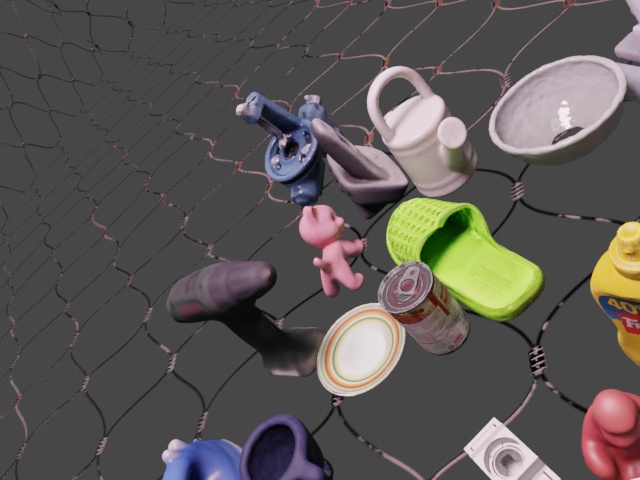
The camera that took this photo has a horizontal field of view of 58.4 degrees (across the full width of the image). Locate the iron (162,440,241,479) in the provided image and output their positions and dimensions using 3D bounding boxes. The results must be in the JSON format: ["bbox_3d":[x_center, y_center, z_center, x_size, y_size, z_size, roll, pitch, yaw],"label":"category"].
[{"bbox_3d":[-0.131,0.305,0.646,0.118,0.142,0.257,-40,35,6],"label":"iron"}]

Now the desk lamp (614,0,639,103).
[{"bbox_3d":[0.375,-0.257,0.648,0.118,0.214,0.202,-44,35,1],"label":"desk lamp"}]

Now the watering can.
[{"bbox_3d":[0.141,-0.157,0.797,0.172,0.195,0.101,5,58,47],"label":"watering can"}]

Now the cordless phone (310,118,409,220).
[{"bbox_3d":[0.044,-0.135,0.881,0.094,0.186,0.147,-40,35,7],"label":"cordless phone"}]

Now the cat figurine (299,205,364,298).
[{"bbox_3d":[0.008,0.003,0.836,0.067,0.118,0.127,-25,39,25],"label":"cat figurine"}]

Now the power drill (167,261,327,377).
[{"bbox_3d":[-0.088,0.100,0.753,0.228,0.209,0.076,-9,48,40],"label":"power drill"}]

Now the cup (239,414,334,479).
[{"bbox_3d":[-0.018,0.254,0.626,0.117,0.095,0.092,1,55,45],"label":"cup"}]

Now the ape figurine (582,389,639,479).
[{"bbox_3d":[0.246,0.153,0.466,0.077,0.092,0.076,-26,39,25],"label":"ape figurine"}]

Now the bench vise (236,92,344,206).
[{"bbox_3d":[-0.060,-0.193,1.014,0.121,0.220,0.207,-26,39,24],"label":"bench vise"}]

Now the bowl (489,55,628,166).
[{"bbox_3d":[0.308,-0.151,0.729,0.167,0.075,0.167,-26,39,24],"label":"bowl"}]
